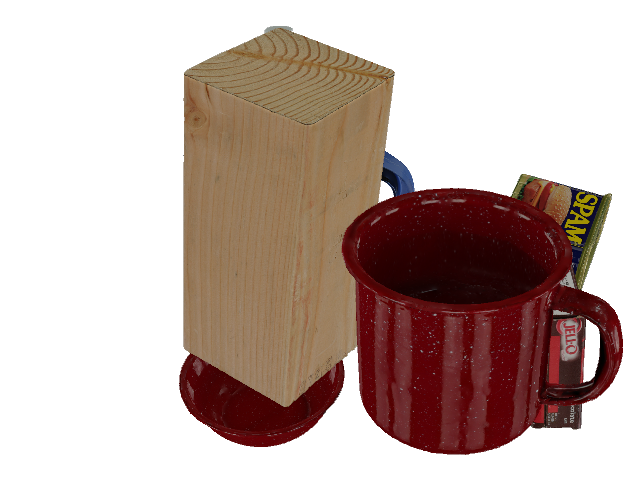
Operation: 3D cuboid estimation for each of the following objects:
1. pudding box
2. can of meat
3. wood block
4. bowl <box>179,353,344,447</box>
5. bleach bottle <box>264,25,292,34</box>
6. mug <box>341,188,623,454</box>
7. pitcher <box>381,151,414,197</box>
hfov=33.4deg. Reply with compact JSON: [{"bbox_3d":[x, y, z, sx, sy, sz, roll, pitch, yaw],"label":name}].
[{"bbox_3d":[0.161,0.064,0.750,0.039,0.090,0.113,-1,26,4],"label":"pudding box"},{"bbox_3d":[0.208,-0.009,0.966,0.084,0.057,0.102,17,47,17],"label":"can of meat"},{"bbox_3d":[-0.024,-0.012,0.665,0.091,0.206,0.090,26,40,27],"label":"wood block"},{"bbox_3d":[-0.055,0.150,1.050,0.162,0.055,0.162,-3,37,2],"label":"bowl"},{"bbox_3d":[-0.047,-0.102,1.146,0.068,0.251,0.102,19,32,36],"label":"bleach bottle"},{"bbox_3d":[0.067,0.037,0.449,0.117,0.081,0.093,10,34,20],"label":"mug"},{"bbox_3d":[-0.025,0.006,0.939,0.144,0.243,0.149,-14,40,-33],"label":"pitcher"}]
